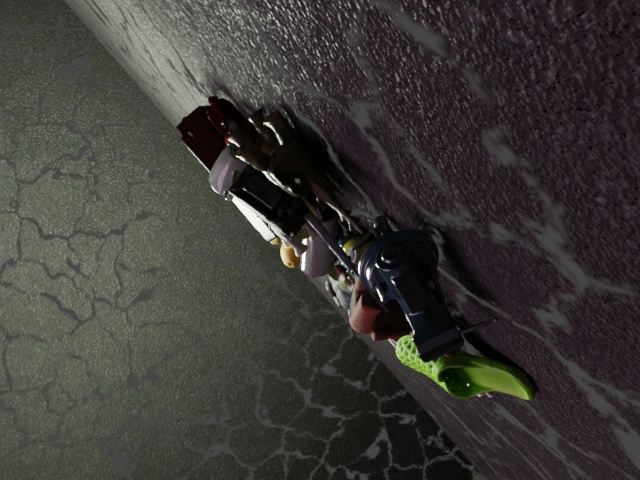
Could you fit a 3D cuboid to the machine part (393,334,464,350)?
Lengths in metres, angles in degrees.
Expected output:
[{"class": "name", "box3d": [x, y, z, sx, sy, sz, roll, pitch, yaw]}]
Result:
[{"class": "machine part", "box3d": [0.199, 0.183, 1.090, 0.179, 0.056, 0.179, 31, 159, 13]}]

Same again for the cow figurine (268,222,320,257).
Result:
[{"class": "cow figurine", "box3d": [-0.067, -0.036, 1.023, 0.098, 0.068, 0.167, 46, 176, -23]}]

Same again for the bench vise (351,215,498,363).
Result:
[{"class": "bench vise", "box3d": [0.132, 0.053, 0.804, 0.223, 0.129, 0.241, 42, -162, -35]}]

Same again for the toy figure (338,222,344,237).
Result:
[{"class": "toy figure", "box3d": [0.029, -0.002, 1.265, 0.058, 0.064, 0.154, 24, 166, 14]}]

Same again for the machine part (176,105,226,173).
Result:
[{"class": "machine part", "box3d": [-0.247, -0.236, 1.339, 0.201, 0.087, 0.201, 48, -167, -10]}]

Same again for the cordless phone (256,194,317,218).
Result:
[{"class": "cordless phone", "box3d": [-0.084, -0.135, 1.185, 0.088, 0.147, 0.184, 103, 166, -44]}]

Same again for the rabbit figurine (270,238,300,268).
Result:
[{"class": "rabbit figurine", "box3d": [-0.088, -0.005, 1.547, 0.162, 0.122, 0.173, -96, 3, -53]}]

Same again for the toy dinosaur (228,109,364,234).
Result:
[{"class": "toy dinosaur", "box3d": [-0.049, -0.127, 0.953, 0.198, 0.105, 0.472, 43, -176, -26]}]

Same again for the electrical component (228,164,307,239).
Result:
[{"class": "electrical component", "box3d": [-0.081, -0.061, 0.870, 0.115, 0.058, 0.134, 34, 175, 8]}]

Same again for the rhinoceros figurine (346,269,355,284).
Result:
[{"class": "rhinoceros figurine", "box3d": [0.118, 0.084, 1.162, 0.112, 0.073, 0.190, 48, 173, 8]}]

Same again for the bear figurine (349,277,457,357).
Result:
[{"class": "bear figurine", "box3d": [0.153, 0.125, 0.938, 0.196, 0.120, 0.131, 11, 135, -1]}]

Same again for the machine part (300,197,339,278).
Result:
[{"class": "machine part", "box3d": [-0.002, -0.003, 1.144, 0.079, 0.079, 0.243, 43, 147, 31]}]

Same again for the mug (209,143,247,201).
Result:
[{"class": "mug", "box3d": [-0.181, -0.143, 1.110, 0.081, 0.109, 0.107, 15, 141, -17]}]

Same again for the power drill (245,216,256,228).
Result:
[{"class": "power drill", "box3d": [-0.113, -0.075, 1.385, 0.232, 0.086, 0.207, 15, -162, -33]}]

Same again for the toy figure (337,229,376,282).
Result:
[{"class": "toy figure", "box3d": [0.082, 0.025, 1.050, 0.082, 0.089, 0.180, 54, 180, -13]}]

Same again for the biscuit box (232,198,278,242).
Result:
[{"class": "biscuit box", "box3d": [-0.153, -0.090, 1.225, 0.202, 0.059, 0.063, 51, 151, -8]}]

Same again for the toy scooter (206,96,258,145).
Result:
[{"class": "toy scooter", "box3d": [-0.193, -0.253, 1.191, 0.135, 0.075, 0.184, 51, -179, -37]}]

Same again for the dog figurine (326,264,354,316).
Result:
[{"class": "dog figurine", "box3d": [0.066, 0.091, 1.390, 0.192, 0.108, 0.219, 45, 168, 42]}]
